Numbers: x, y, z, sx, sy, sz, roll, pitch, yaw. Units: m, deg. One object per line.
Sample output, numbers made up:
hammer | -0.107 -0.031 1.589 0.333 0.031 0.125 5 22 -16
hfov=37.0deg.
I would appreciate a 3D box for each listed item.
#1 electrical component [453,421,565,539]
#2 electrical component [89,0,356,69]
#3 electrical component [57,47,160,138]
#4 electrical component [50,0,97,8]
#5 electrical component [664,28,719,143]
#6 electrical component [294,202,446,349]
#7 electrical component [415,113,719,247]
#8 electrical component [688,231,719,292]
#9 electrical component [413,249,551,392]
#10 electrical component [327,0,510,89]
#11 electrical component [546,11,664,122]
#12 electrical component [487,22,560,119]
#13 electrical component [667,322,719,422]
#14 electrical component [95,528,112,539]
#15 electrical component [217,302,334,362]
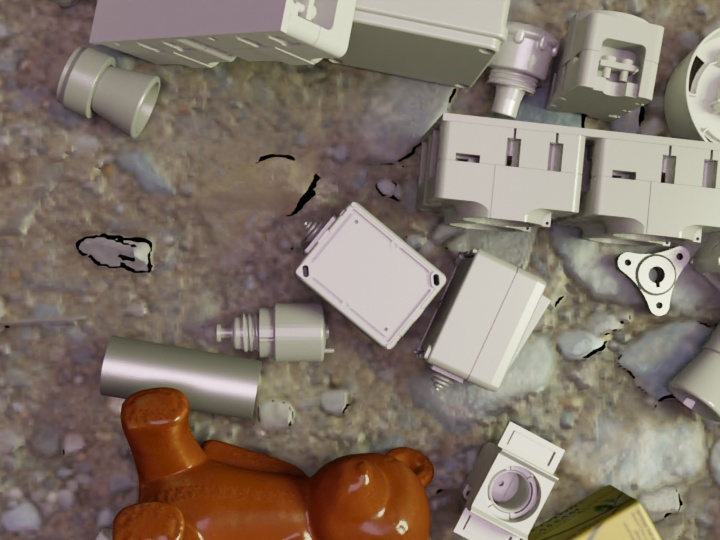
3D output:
electrical component | 0.097 0.145 0.718 0.042 0.064 0.081 29 87 -2
electrical component | -0.080 -0.185 0.662 0.060 0.186 0.105 13 87 -47
electrical component | -0.167 -0.119 0.715 0.055 0.045 0.045 23 87 -3
electrical component | -0.202 -0.212 0.708 0.078 0.057 0.058 32 87 -2
electrical component | 0.259 -0.116 0.735 0.099 0.064 0.099 0 89 -4
electrical component | 0.000 0.000 0.716 0.096 0.061 0.061 40 86 -2
electrical component | 0.136 -0.054 0.704 0.186 0.105 0.060 6 89 -4
electrical component | 0.319 0.011 0.737 0.150 0.062 0.089 42 86 -2
electrical component | 0.080 0.041 0.720 0.061 0.062 0.096 25 87 -3
electrical component | 0.035 -0.166 0.699 0.109 0.109 0.056 10 85 -4
electrical component | 0.162 -0.137 0.716 0.050 0.089 0.055 10 88 -4
electrical component | 0.106 -0.136 0.736 0.048 0.048 0.062 15 95 -4
electrical component | 0.249 0.066 0.743 0.044 0.044 0.065 38 82 -2
electrical component | -0.167 0.208 0.709 0.040 0.040 0.078 26 87 -3
electrical component | -0.056 0.042 0.721 0.078 0.040 0.040 0 89 -4
